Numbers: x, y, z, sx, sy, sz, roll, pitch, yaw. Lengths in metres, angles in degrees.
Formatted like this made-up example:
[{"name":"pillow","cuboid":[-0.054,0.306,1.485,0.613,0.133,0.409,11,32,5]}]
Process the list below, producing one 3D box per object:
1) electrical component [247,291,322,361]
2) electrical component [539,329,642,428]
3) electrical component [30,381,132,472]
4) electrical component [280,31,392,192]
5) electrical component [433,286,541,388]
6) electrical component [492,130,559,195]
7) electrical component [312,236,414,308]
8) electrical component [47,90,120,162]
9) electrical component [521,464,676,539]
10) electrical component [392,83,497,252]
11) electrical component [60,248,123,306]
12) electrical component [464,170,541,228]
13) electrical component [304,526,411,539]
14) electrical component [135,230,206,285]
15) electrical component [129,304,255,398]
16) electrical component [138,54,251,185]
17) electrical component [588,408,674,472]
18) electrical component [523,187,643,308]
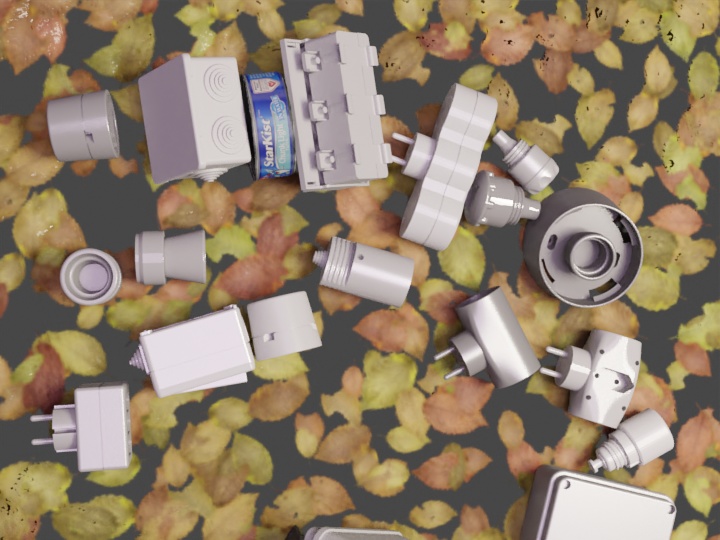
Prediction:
[{"name":"electrical component","cuboid":[-0.063,0.046,0.883,0.055,0.055,0.047,-13,87,-8]},{"name":"electrical component","cuboid":[0.194,0.088,0.924,0.079,0.043,0.077,18,87,-8]},{"name":"electrical component","cuboid":[-0.224,0.126,0.861,0.077,0.047,0.065,-3,89,-8]},{"name":"electrical component","cuboid":[-0.018,-0.129,0.881,0.079,0.063,0.121,-8,90,-49]},{"name":"electrical component","cuboid":[0.101,0.065,0.911,0.079,0.043,0.077,-28,93,-7]},{"name":"electrical component","cuboid":[0.139,-0.096,0.924,0.061,0.035,0.035,43,84,-2]},{"name":"electrical component","cuboid":[0.000,0.000,0.898,0.081,0.043,0.043,16,87,-8]},{"name":"electrical component","cuboid":[-0.222,-0.114,0.863,0.047,0.055,0.055,-8,90,-5]},{"name":"electrical component","cuboid":[0.203,0.216,0.916,0.113,0.057,0.078,15,87,-8]},{"name":"electrical component","cuboid":[0.058,-0.092,0.903,0.074,0.052,0.138,20,86,-7]},{"name":"electrical component","cuboid":[-0.214,0.006,0.860,0.045,0.055,0.045,0,89,-8]},{"name":"electrical component","cuboid":[0.122,-0.057,0.917,0.062,0.048,0.048,11,87,-15]},{"name":"electrical component","cuboid":[0.002,0.249,0.860,0.113,0.057,0.078,19,85,-50]},{"name":"electrical component","cuboid":[-0.153,-0.010,0.875,0.055,0.045,0.045,-2,89,-8]},{"name":"electrical component","cuboid":[-0.136,0.070,0.867,0.096,0.062,0.061,-16,91,-8]},{"name":"electrical component","cuboid":[-0.131,-0.119,0.854,0.048,0.100,0.099,-9,90,-35]},{"name":"electrical component","cuboid":[0.234,0.151,0.930,0.078,0.040,0.040,-27,93,-8]},{"name":"electrical component","cuboid":[0.193,-0.018,0.928,0.099,0.064,0.099,-1,102,-4]}]
